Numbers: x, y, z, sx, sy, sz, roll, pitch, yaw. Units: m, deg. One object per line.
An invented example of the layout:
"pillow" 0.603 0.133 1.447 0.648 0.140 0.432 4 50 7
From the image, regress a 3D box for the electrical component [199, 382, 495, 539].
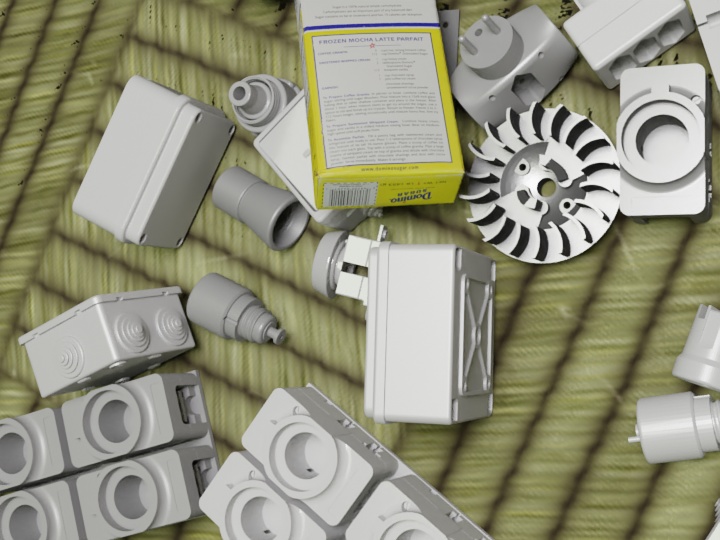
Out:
"electrical component" -0.008 0.174 0.716 0.186 0.060 0.105 38 100 21

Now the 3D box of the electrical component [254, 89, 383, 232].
"electrical component" -0.018 -0.073 0.741 0.062 0.061 0.096 -44 71 14

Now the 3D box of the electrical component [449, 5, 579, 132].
"electrical component" 0.090 -0.137 0.691 0.077 0.079 0.043 -41 54 15

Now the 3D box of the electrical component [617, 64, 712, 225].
"electrical component" 0.187 -0.076 0.657 0.050 0.056 0.089 0 85 23

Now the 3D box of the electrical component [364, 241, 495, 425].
"electrical component" 0.047 0.041 0.678 0.056 0.109 0.108 0 86 20

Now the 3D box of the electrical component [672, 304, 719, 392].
"electrical component" 0.214 0.048 0.645 0.040 0.040 0.046 18 87 23

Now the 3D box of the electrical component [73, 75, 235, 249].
"electrical component" -0.148 -0.076 0.785 0.057 0.078 0.113 28 96 15

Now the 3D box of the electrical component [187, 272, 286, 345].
"electrical component" -0.088 0.032 0.773 0.078 0.040 0.040 25 96 23

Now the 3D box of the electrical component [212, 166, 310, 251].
"electrical component" -0.074 -0.047 0.774 0.065 0.044 0.044 31 98 27

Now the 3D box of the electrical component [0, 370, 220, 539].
"electrical component" -0.202 0.150 0.801 0.186 0.060 0.105 -19 79 21

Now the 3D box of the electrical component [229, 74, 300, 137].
"electrical component" -0.071 -0.119 0.766 0.048 0.062 0.048 -2 85 23

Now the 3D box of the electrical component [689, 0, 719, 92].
"electrical component" 0.233 -0.150 0.647 0.056 0.050 0.089 -18 79 21

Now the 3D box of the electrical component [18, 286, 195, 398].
"electrical component" -0.181 0.053 0.778 0.100 0.100 0.048 -26 80 31

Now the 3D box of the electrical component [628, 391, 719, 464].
"electrical component" 0.202 0.093 0.645 0.078 0.040 0.040 -11 81 22

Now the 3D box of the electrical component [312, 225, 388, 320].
"electrical component" 0.000 0.000 0.736 0.055 0.048 0.066 14 91 16

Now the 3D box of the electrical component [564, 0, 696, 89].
"electrical component" 0.161 -0.168 0.681 0.066 0.047 0.076 -35 70 17

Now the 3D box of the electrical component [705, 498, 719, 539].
"electrical component" 0.249 0.162 0.614 0.100 0.048 0.099 33 98 22
